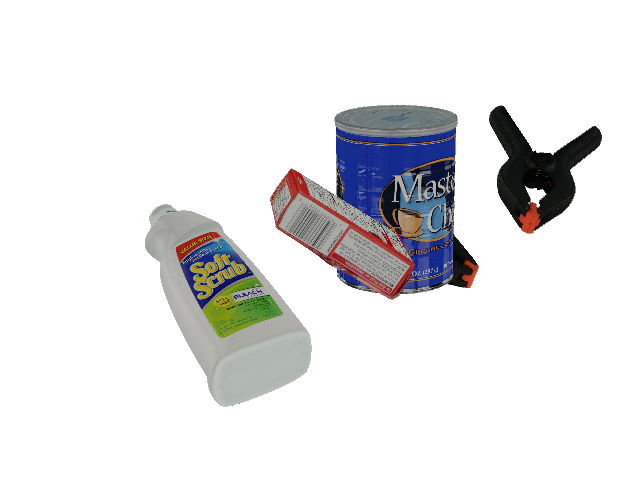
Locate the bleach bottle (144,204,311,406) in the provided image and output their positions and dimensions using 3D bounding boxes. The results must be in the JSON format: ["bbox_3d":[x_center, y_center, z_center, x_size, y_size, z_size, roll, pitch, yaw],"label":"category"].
[{"bbox_3d":[-0.109,0.045,1.016,0.102,0.068,0.251,-18,42,-24],"label":"bleach bottle"}]

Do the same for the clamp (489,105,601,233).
[{"bbox_3d":[0.217,-0.079,1.108,0.120,0.039,0.171,16,45,17],"label":"clamp"}]

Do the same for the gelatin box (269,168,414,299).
[{"bbox_3d":[0.013,-0.005,0.673,0.089,0.030,0.073,32,10,-13],"label":"gelatin box"}]

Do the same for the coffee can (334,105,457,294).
[{"bbox_3d":[0.064,-0.037,0.911,0.103,0.140,0.103,-1,18,0],"label":"coffee can"}]

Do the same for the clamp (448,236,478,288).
[{"bbox_3d":[0.088,-0.004,1.267,0.210,0.036,0.164,36,41,25],"label":"clamp"}]
